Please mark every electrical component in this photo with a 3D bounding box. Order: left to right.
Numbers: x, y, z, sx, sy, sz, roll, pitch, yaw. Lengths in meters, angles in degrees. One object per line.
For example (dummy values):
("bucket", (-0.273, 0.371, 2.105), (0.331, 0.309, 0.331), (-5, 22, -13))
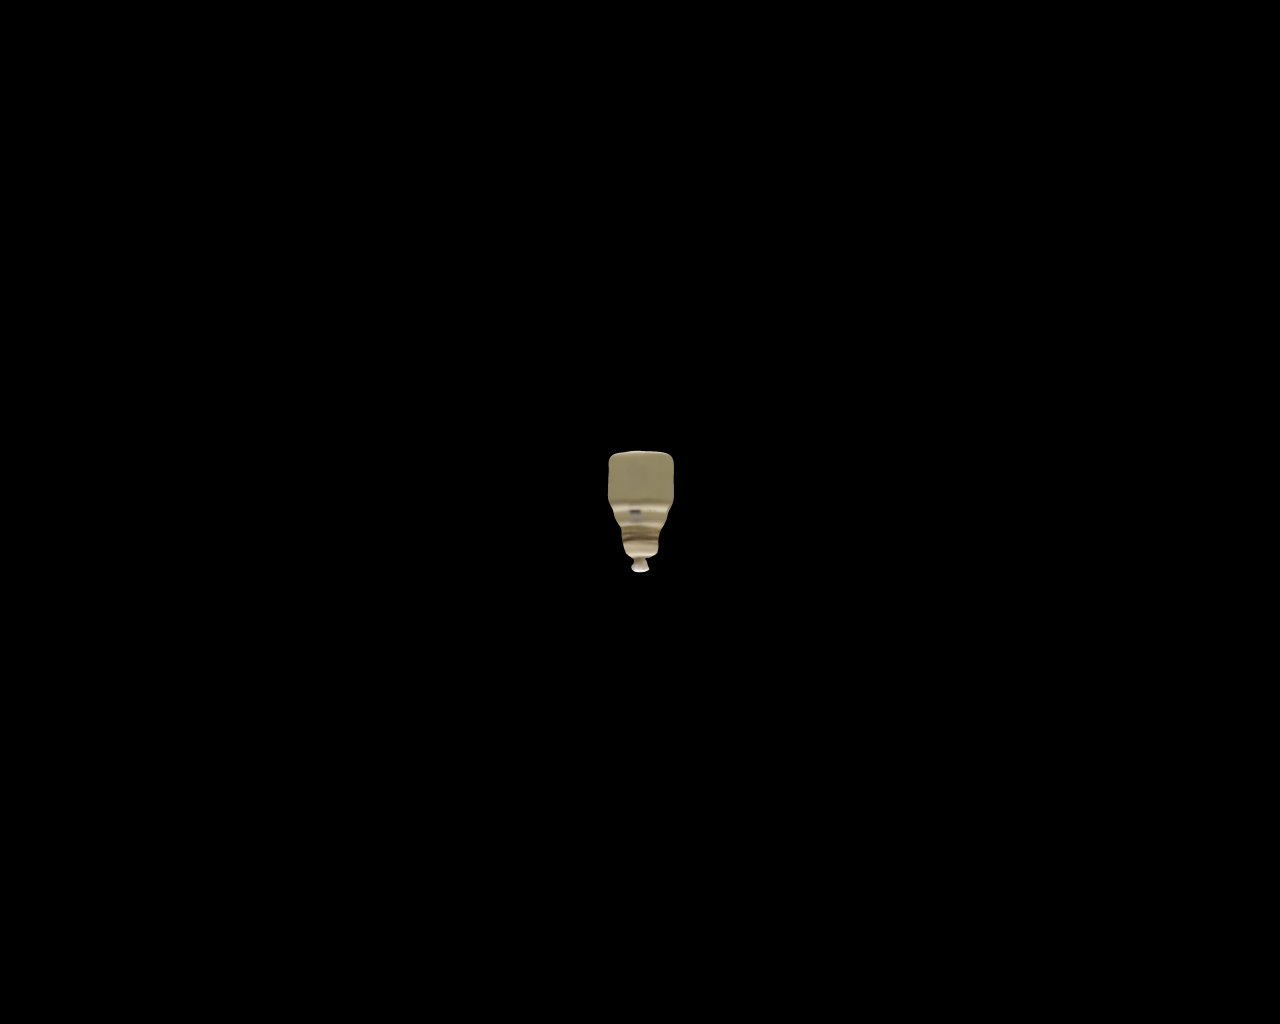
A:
("electrical component", (0.001, -0.003, 0.650), (0.040, 0.078, 0.040), (0, -3, 0))
